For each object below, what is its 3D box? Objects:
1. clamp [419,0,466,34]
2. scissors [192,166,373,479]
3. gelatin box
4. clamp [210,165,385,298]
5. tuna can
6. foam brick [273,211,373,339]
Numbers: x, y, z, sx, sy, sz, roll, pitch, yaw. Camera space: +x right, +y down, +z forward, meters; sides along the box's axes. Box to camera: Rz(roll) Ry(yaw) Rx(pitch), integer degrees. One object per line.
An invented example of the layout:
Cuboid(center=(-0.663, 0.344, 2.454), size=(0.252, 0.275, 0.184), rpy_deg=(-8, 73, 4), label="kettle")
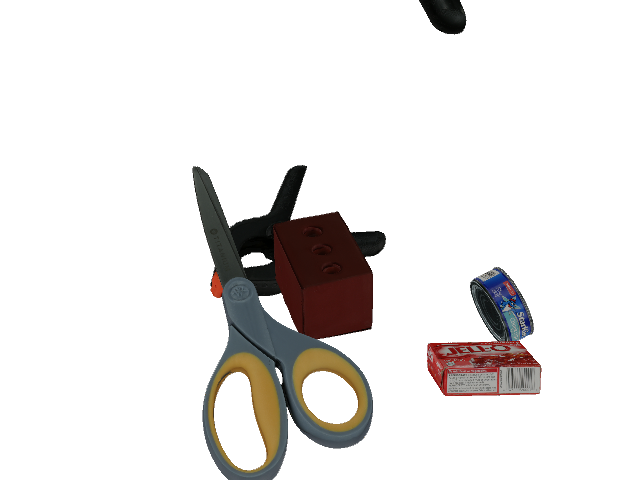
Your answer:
Cuboid(center=(0.043, -0.244, 0.724), size=(0.209, 0.164, 0.036), rpy_deg=(25, -22, -15), label="clamp")
Cuboid(center=(-0.024, 0.037, 0.578), size=(0.096, 0.202, 0.016), rpy_deg=(-1, -35, -3), label="scissors")
Cuboid(center=(0.145, 0.113, 0.957), size=(0.089, 0.030, 0.073), rpy_deg=(0, 11, -4), label="gelatin box")
Cuboid(center=(-0.037, -0.006, 0.972), size=(0.171, 0.039, 0.120), rpy_deg=(-23, 53, -32), label="clamp")
Cuboid(center=(0.204, 0.075, 1.208), size=(0.033, 0.086, 0.086), rpy_deg=(-26, 4, -8), label="tuna can")
Cuboid(center=(0.001, 0.025, 0.765), size=(0.053, 0.051, 0.078), rpy_deg=(-11, 39, -15), label="foam brick")
